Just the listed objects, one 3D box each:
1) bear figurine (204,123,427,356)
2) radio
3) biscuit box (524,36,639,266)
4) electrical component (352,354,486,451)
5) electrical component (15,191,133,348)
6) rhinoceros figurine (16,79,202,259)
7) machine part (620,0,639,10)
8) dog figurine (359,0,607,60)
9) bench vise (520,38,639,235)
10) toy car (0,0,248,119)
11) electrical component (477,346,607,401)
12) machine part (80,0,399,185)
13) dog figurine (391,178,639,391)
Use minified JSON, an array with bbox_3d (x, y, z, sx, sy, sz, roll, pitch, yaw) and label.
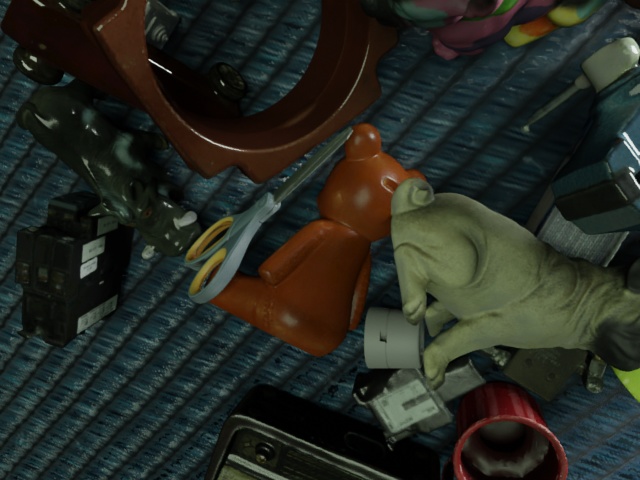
[{"bbox_3d":[0.002,-0.001,0.489,0.132,0.120,0.196,12,75,50],"label":"bear figurine"},{"bbox_3d":[0.002,0.249,0.547,0.230,0.073,0.131,19,105,7],"label":"radio"},{"bbox_3d":[0.247,-0.075,0.437,0.063,0.059,0.202,28,106,5],"label":"biscuit box"},{"bbox_3d":[0.097,0.142,0.519,0.119,0.048,0.075,-36,92,16],"label":"electrical component"},{"bbox_3d":[-0.240,0.021,0.533,0.058,0.115,0.134,13,103,5],"label":"electrical component"},{"bbox_3d":[-0.186,-0.065,0.504,0.073,0.112,0.190,-36,112,12],"label":"rhinoceros figurine"},{"bbox_3d":[0.238,-0.243,0.356,0.056,0.179,0.179,3,106,55],"label":"machine part"},{"bbox_3d":[0.123,-0.189,0.360,0.192,0.219,0.108,-10,102,15],"label":"dog figurine"},{"bbox_3d":[0.278,-0.057,0.343,0.241,0.128,0.224,-33,75,-8],"label":"bench vise"},{"bbox_3d":[-0.159,-0.146,0.464,0.202,0.053,0.089,24,128,-35],"label":"toy car"},{"bbox_3d":[0.205,0.104,0.490,0.102,0.045,0.078,37,105,3],"label":"electrical component"},{"bbox_3d":[-0.055,-0.162,0.409,0.201,0.087,0.201,-37,129,-6],"label":"machine part"},{"bbox_3d":[0.161,0.019,0.405,0.191,0.121,0.172,-14,122,18],"label":"dog figurine"}]
